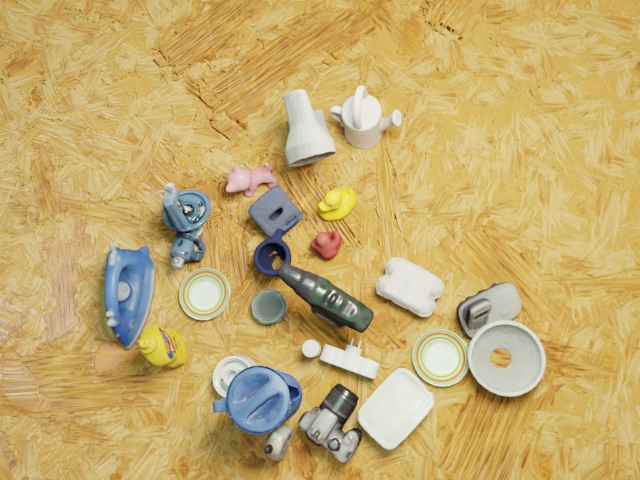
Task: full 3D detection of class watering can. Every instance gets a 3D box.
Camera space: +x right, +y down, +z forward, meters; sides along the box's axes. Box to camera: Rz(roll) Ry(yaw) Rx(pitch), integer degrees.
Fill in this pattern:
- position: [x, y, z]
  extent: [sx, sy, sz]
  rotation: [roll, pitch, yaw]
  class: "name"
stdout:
- position: [0.110, -0.308, 1.404]
  extent: [0.172, 0.194, 0.101]
  rotation: [-10, 75, 5]
  class: "watering can"

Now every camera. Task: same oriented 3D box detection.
- position: [0.040, 0.405, 1.289]
  extent: [0.143, 0.101, 0.137]
  rotation: [34, 83, 13]
  class: "camera"

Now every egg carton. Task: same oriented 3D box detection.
- position: [0.213, 0.110, 1.355]
  extent: [0.150, 0.069, 0.107]
  rotation: [26, 81, 12]
  class: "egg carton"

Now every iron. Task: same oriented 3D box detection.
- position: [-0.486, 0.133, 1.398]
  extent: [0.118, 0.141, 0.258]
  rotation: [-3, 76, 7]
  class: "iron"

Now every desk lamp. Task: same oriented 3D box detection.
- position: [-0.034, -0.260, 1.400]
  extent: [0.118, 0.214, 0.203]
  rotation: [-16, 75, 3]
  class: "desk lamp"

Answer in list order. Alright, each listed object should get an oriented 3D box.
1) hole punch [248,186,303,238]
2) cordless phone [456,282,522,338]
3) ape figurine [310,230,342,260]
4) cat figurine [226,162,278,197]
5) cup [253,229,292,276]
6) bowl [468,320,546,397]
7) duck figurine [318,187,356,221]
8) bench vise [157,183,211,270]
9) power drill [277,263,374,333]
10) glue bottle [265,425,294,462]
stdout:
- position: [-0.109, -0.067, 1.426]
  extent: [0.109, 0.091, 0.101]
  rotation: [-42, 75, -4]
  class: "hole punch"
- position: [0.380, 0.147, 1.266]
  extent: [0.147, 0.185, 0.094]
  rotation: [-31, 75, -1]
  class: "cordless phone"
- position: [0.013, 0.005, 1.394]
  extent: [0.077, 0.092, 0.076]
  rotation: [-2, 76, 7]
  class: "ape figurine"
- position: [-0.179, -0.160, 1.443]
  extent: [0.128, 0.118, 0.067]
  rotation: [-25, 75, 1]
  class: "cat figurine"
- position: [-0.106, 0.036, 1.399]
  extent: [0.091, 0.095, 0.118]
  rotation: [10, 78, 10]
  class: "cup"
- position: [0.414, 0.267, 1.290]
  extent: [0.167, 0.075, 0.167]
  rotation: [-2, 76, 7]
  class: "bowl"
- position: [0.040, -0.098, 1.418]
  extent: [0.104, 0.086, 0.077]
  rotation: [-32, 75, -1]
  class: "duck figurine"
- position: [-0.323, -0.041, 1.380]
  extent: [0.121, 0.220, 0.207]
  rotation: [-12, 75, 4]
  class: "bench vise"
- position: [0.016, 0.137, 1.301]
  extent: [0.229, 0.208, 0.076]
  rotation: [29, 82, 13]
  class: "power drill"
- position: [-0.097, 0.451, 1.257]
  extent: [0.037, 0.173, 0.078]
  rotation: [19, 79, 11]
  class: "glue bottle"
